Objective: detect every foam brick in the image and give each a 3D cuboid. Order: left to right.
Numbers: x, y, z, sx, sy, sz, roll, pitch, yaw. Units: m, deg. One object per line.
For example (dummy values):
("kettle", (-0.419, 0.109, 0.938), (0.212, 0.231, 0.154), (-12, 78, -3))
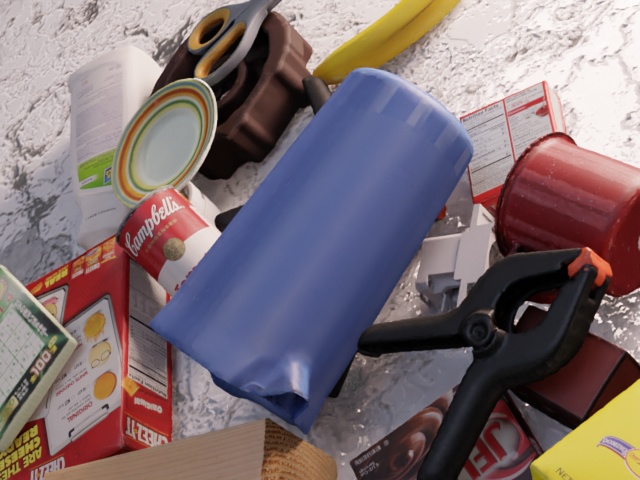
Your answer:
("foam brick", (0.154, 0.084, 0.657), (0.078, 0.053, 0.051), (28, 81, 47))

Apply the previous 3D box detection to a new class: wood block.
("wood block", (-0.098, 0.202, 0.752), (0.206, 0.090, 0.091), (-19, 50, 29))

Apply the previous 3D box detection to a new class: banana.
("banana", (0.076, -0.198, 0.935), (0.198, 0.037, 0.070), (-43, 23, 4))

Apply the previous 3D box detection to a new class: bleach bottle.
("bleach bottle", (-0.208, -0.073, 1.056), (0.103, 0.068, 0.251), (-23, 51, 26))

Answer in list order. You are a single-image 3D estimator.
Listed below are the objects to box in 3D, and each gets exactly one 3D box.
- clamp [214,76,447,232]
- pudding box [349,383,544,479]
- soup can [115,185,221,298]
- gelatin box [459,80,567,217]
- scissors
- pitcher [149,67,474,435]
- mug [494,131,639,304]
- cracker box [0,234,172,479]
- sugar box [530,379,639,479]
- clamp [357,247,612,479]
("clamp", (0.011, -0.044, 0.875), (0.210, 0.036, 0.164), (29, 81, 44))
("pudding box", (0.085, 0.150, 0.676), (0.113, 0.039, 0.090), (-39, 44, 11))
("soup can", (-0.110, 0.013, 0.880), (0.102, 0.068, 0.068), (43, 92, 15))
("gelatin box", (0.146, -0.066, 0.787), (0.073, 0.030, 0.089), (-24, 49, 26))
("scissors", (-0.055, -0.228, 0.990), (0.202, 0.016, 0.096), (-51, 42, 0))
("pitcher", (-0.005, 0.001, 0.758), (0.149, 0.145, 0.243), (33, 82, 14))
("mug", (0.165, -0.006, 0.683), (0.082, 0.093, 0.117), (27, 65, 41))
("cracker box", (-0.205, 0.120, 0.911), (0.164, 0.072, 0.213), (-27, 48, 24))
("sugar box", (0.208, 0.104, 0.561), (0.176, 0.048, 0.093), (-36, 44, -14))
("clamp", (0.103, 0.072, 0.641), (0.172, 0.039, 0.120), (-34, 58, 28))
